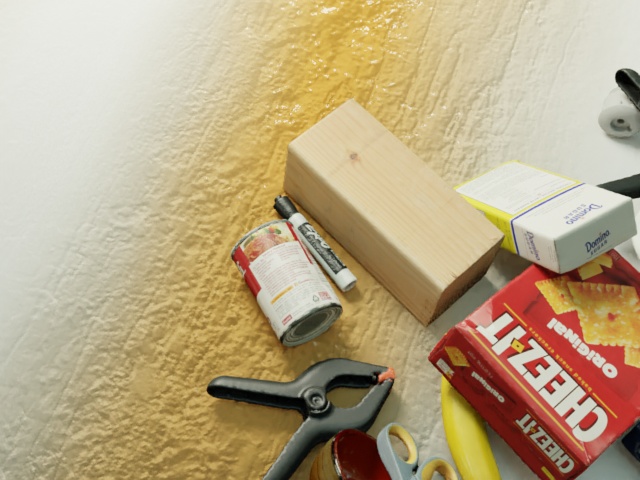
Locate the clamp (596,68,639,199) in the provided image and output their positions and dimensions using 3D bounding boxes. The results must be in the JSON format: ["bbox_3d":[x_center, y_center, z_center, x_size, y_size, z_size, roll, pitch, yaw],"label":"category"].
[{"bbox_3d":[0.375,-0.071,1.086,0.210,0.036,0.164,26,67,4],"label":"clamp"}]

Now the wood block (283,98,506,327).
[{"bbox_3d":[0.068,-0.028,1.042,0.090,0.090,0.206,-38,72,-22],"label":"wood block"}]

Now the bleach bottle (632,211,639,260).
[{"bbox_3d":[0.434,0.026,1.041,0.250,0.068,0.102,16,32,-13],"label":"bleach bottle"}]

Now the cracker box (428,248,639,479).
[{"bbox_3d":[0.231,0.100,0.973,0.213,0.072,0.164,-32,70,-35],"label":"cracker box"}]

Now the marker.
[{"bbox_3d":[-0.007,0.001,1.058,0.020,0.020,0.121,-32,69,-21],"label":"marker"}]

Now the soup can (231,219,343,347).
[{"bbox_3d":[-0.031,0.041,1.006,0.068,0.068,0.102,-24,67,-18],"label":"soup can"}]

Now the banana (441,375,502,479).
[{"bbox_3d":[0.145,0.148,0.982,0.069,0.037,0.197,11,61,1],"label":"banana"}]

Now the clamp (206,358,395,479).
[{"bbox_3d":[-0.007,0.162,0.958,0.171,0.039,0.120,-12,66,-13],"label":"clamp"}]

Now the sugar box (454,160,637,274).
[{"bbox_3d":[0.208,-0.025,1.024,0.093,0.048,0.176,-26,28,-18],"label":"sugar box"}]

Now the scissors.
[{"bbox_3d":[0.060,0.204,0.878,0.096,0.016,0.201,49,22,17],"label":"scissors"}]
